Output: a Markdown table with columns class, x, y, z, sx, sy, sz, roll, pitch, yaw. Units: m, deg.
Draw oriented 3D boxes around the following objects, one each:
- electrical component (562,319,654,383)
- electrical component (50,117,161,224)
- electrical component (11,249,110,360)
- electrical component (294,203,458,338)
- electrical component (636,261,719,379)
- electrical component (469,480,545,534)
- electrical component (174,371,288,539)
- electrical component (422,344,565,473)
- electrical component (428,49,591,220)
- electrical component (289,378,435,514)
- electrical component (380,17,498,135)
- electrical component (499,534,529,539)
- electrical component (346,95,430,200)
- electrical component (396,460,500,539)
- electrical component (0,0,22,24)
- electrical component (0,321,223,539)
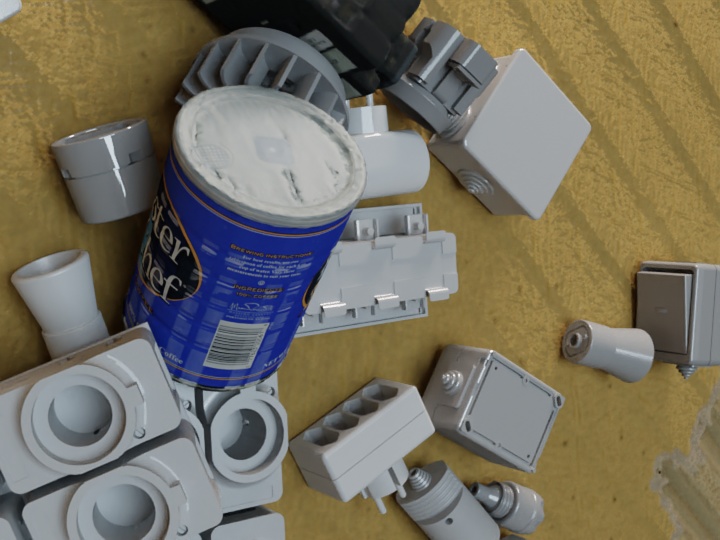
| class | x | y | z | sx | sy | sz | roll | pitch | yaw |
| --- | --- | --- | --- | --- | --- | --- | --- | --- | --- |
| electrical component | 0.193 | 0.062 | 0.846 | 0.065 | 0.044 | 0.044 | 15 | 84 | -28 |
| electrical component | -0.141 | -0.056 | 0.611 | 0.055 | 0.055 | 0.047 | -25 | 110 | -30 |
| electrical component | -0.165 | 0.026 | 0.609 | 0.044 | 0.044 | 0.065 | -27 | 112 | -29 |
| electrical component | 0.000 | 0.000 | 0.702 | 0.121 | 0.063 | 0.078 | -7 | 97 | -33 |
| electrical component | 0.263 | 0.041 | 0.878 | 0.061 | 0.062 | 0.096 | 3 | 91 | -33 |
| electrical component | 0.107 | 0.173 | 0.799 | 0.061 | 0.035 | 0.035 | 28 | 77 | -29 |
| electrical component | -0.102 | 0.147 | 0.645 | 0.105 | 0.060 | 0.186 | -6 | 96 | -33 |
| electrical component | 0.085 | 0.095 | 0.764 | 0.096 | 0.061 | 0.061 | 33 | 74 | -30 |
| electrical component | 0.107 | -0.096 | 0.775 | 0.100 | 0.048 | 0.099 | 41 | 71 | -28 |
| electrical component | 0.009 | 0.128 | 0.724 | 0.083 | 0.047 | 0.075 | -34 | 110 | -27 |
| electrical component | 0.050 | -0.129 | 0.725 | 0.058 | 0.078 | 0.057 | 38 | 91 | -30 |
| electrical component | 0.063 | 0.272 | 0.760 | 0.186 | 0.060 | 0.105 | -16 | 101 | -32 |
| electrical component | 0.001 | -0.086 | 0.709 | 0.077 | 0.043 | 0.079 | -10 | 97 | -33 |
| electrical component | 0.060 | 0.169 | 0.762 | 0.043 | 0.043 | 0.081 | -49 | 116 | -21 |
| electrical component | -0.238 | -0.147 | 0.545 | 0.100 | 0.048 | 0.099 | -40 | 113 | -25 |
| electrical component | -0.176 | 0.114 | 0.547 | 0.186 | 0.060 | 0.105 | -23 | 98 | -8 |
